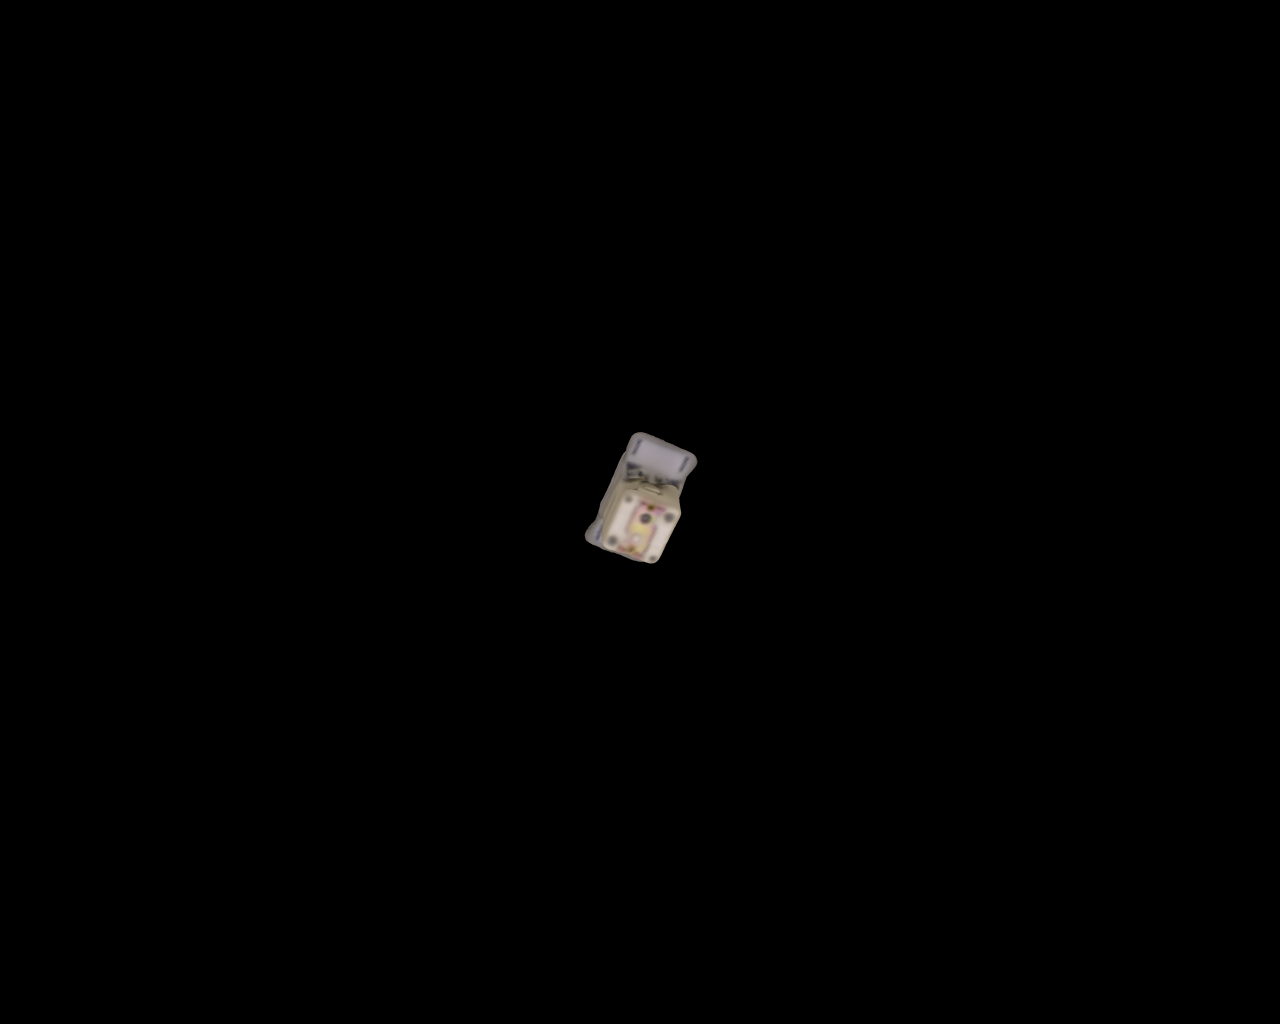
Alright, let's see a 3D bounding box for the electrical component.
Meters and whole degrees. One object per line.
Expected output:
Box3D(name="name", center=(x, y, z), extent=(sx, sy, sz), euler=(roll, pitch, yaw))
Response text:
Box3D(name="electrical component", center=(0.001, -0.003, 0.650), extent=(0.042, 0.081, 0.064), euler=(20, 24, -9))
